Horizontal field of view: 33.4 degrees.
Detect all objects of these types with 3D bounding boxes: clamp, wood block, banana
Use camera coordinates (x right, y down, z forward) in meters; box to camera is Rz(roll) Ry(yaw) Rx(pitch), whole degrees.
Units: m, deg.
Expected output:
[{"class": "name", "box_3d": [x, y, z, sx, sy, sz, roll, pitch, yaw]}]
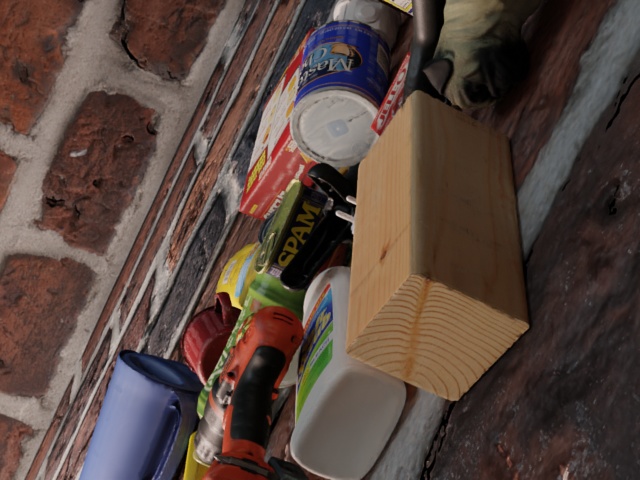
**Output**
[{"class": "clamp", "box_3d": [0.018, -0.018, 0.970, 0.171, 0.039, 0.120, -14, -47, -61]}, {"class": "wood block", "box_3d": [0.081, -0.002, 0.763, 0.091, 0.090, 0.206, -53, 19, 37]}, {"class": "banana", "box_3d": [-0.137, 0.275, 1.210, 0.197, 0.037, 0.070, -90, 9, -60]}, {"class": "clamp", "box_3d": [0.096, -0.170, 0.908, 0.164, 0.036, 0.210, -32, -47, -63]}]

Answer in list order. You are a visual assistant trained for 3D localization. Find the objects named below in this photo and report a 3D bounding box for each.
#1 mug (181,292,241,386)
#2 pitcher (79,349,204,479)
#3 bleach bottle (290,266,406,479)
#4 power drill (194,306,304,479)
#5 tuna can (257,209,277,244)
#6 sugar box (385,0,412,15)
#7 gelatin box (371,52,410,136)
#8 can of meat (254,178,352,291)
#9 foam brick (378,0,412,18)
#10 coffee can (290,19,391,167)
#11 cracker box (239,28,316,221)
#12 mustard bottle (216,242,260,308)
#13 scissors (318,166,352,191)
[{"class": "mug", "box_3d": [-0.107, 0.117, 1.218, 0.081, 0.093, 0.117, -142, 52, -70]}, {"class": "pitcher", "box_3d": [-0.235, 0.277, 1.385, 0.149, 0.145, 0.243, -2, -66, -78]}, {"class": "bleach bottle", "box_3d": [0.015, 0.093, 0.906, 0.103, 0.068, 0.251, -62, 13, 17]}, {"class": "power drill", "box_3d": [-0.072, 0.169, 0.872, 0.187, 0.057, 0.185, -85, 17, -55]}, {"class": "tuna can", "box_3d": [-0.024, -0.011, 1.180, 0.086, 0.033, 0.086, -27, 30, 16]}, {"class": "sugar box", "box_3d": [0.068, -0.293, 1.082, 0.048, 0.176, 0.093, 134, 154, -57]}, {"class": "gelatin box", "box_3d": [0.087, -0.139, 1.067, 0.089, 0.030, 0.073, -63, 15, 12]}, {"class": "can of meat", "box_3d": [-0.007, 0.001, 1.073, 0.102, 0.084, 0.057, -66, 15, 0]}, {"class": "foam brick", "box_3d": [0.106, -0.281, 1.177, 0.053, 0.051, 0.078, -67, 15, 1]}, {"class": "coffee can", "box_3d": [0.025, -0.163, 1.177, 0.103, 0.102, 0.140, -54, 19, 39]}, {"class": "cracker box", "box_3d": [-0.029, -0.147, 1.406, 0.164, 0.072, 0.213, -53, 21, 45]}, {"class": "mustard bottle", "box_3d": [-0.071, 0.042, 1.282, 0.096, 0.058, 0.192, -65, 14, -16]}, {"class": "scissors", "box_3d": [0.000, -0.038, 1.244, 0.202, 0.016, 0.096, -59, 17, 27]}]
